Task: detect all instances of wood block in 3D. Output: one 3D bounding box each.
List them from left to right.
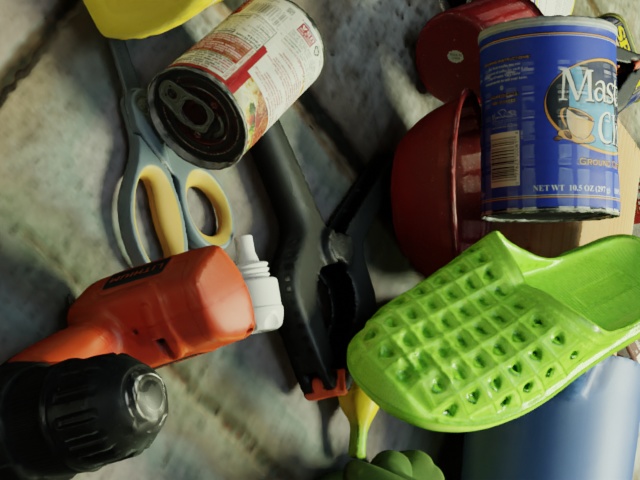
[{"bbox_3d":[0.204,-0.008,0.900,0.090,0.090,0.206,43,51,-37],"label":"wood block"}]

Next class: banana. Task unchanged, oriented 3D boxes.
[{"bbox_3d":[0.064,0.083,0.785,0.197,0.037,0.069,-31,120,-48],"label":"banana"}]

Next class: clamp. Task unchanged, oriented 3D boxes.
[{"bbox_3d":[-0.005,0.001,0.723,0.164,0.036,0.210,28,55,-41],"label":"clamp"},{"bbox_3d":[0.249,-0.135,1.030,0.171,0.039,0.120,-14,100,-23],"label":"clamp"}]

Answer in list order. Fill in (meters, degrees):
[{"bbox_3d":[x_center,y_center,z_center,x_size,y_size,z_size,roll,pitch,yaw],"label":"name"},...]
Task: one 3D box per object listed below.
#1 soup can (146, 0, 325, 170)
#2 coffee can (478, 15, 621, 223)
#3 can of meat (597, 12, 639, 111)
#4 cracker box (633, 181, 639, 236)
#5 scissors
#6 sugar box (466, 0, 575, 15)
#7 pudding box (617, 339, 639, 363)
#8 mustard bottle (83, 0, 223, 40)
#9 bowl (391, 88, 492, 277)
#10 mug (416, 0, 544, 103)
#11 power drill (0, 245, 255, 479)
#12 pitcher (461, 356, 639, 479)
[{"bbox_3d":[-0.048,-0.098,0.646,0.068,0.069,0.102,58,44,-20],"label":"soup can"},{"bbox_3d":[0.170,-0.086,0.797,0.102,0.103,0.140,4,85,-49],"label":"coffee can"},{"bbox_3d":[0.292,-0.178,1.116,0.083,0.058,0.102,-31,102,-47],"label":"can of meat"},{"bbox_3d":[0.376,-0.007,1.125,0.213,0.072,0.164,-2,81,-61],"label":"cracker box"},{"bbox_3d":[-0.096,-0.072,0.654,0.096,0.016,0.202,5,75,-51],"label":"scissors"},{"bbox_3d":[0.190,-0.234,0.997,0.175,0.048,0.093,-33,132,-47],"label":"sugar box"},{"bbox_3d":[0.253,0.072,0.953,0.039,0.090,0.113,-45,130,-12],"label":"pudding box"},{"bbox_3d":[-0.059,-0.177,0.661,0.058,0.096,0.191,62,31,-10],"label":"mustard bottle"},{"bbox_3d":[0.091,-0.032,0.809,0.162,0.055,0.162,-2,90,-72],"label":"bowl"},{"bbox_3d":[0.139,-0.148,0.897,0.081,0.093,0.117,-27,91,-45],"label":"mug"},{"bbox_3d":[-0.106,0.059,0.485,0.187,0.185,0.057,-33,104,-59],"label":"power drill"},{"bbox_3d":[0.163,0.203,0.791,0.149,0.145,0.243,23,70,-39],"label":"pitcher"}]
